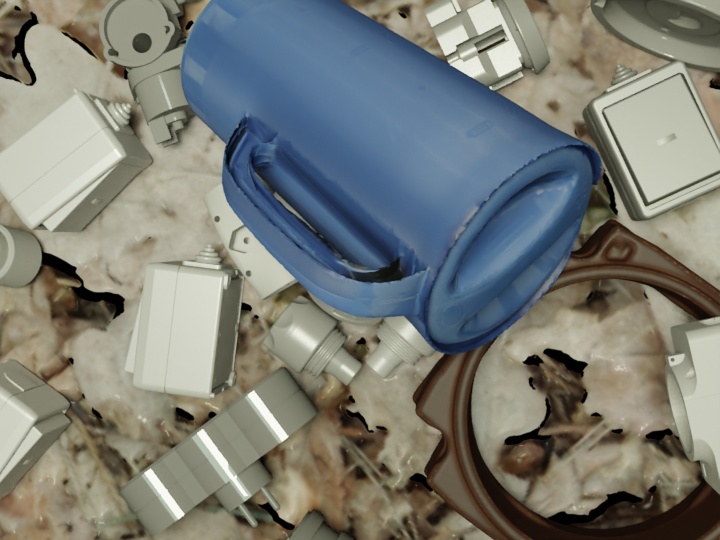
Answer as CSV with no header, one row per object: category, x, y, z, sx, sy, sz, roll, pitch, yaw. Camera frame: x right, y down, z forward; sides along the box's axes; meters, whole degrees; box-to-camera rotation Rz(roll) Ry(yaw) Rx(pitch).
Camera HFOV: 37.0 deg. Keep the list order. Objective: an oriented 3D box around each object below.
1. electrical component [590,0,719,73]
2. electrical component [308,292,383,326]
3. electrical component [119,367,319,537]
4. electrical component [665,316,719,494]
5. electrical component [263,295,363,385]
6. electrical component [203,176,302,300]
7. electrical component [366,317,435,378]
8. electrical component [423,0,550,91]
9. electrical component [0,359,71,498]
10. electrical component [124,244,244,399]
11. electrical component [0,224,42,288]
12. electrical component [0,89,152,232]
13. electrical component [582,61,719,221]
electrical component,0.199,-0.167,0.638,0.108,0.108,0.060,23,88,5
electrical component,0.000,0.000,0.682,0.055,0.055,0.047,27,56,5
electrical component,-0.082,0.132,0.703,0.138,0.052,0.073,-37,87,7
electrical component,0.202,0.072,0.586,0.056,0.050,0.089,-13,90,6
electrical component,-0.028,0.050,0.699,0.062,0.043,0.043,37,95,3
electrical component,-0.049,-0.033,0.699,0.079,0.043,0.077,-30,88,6
electrical component,0.030,0.041,0.692,0.043,0.043,0.062,41,97,4
electrical component,0.082,-0.141,0.674,0.057,0.058,0.078,-25,88,9
electrical component,-0.246,0.117,0.716,0.061,0.062,0.096,36,95,4
electrical component,-0.112,0.030,0.698,0.061,0.062,0.096,7,93,6
electrical component,-0.244,-0.011,0.707,0.040,0.078,0.040,-2,82,18
electrical component,-0.182,-0.071,0.702,0.096,0.062,0.061,-37,88,6
electrical component,0.181,-0.084,0.663,0.062,0.061,0.096,-25,89,6
